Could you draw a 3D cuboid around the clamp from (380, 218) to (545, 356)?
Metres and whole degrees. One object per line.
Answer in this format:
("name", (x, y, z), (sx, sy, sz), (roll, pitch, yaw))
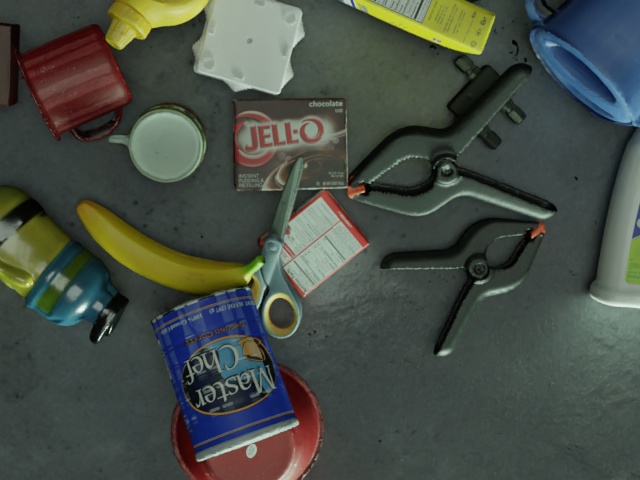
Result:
("clamp", (0.160, 0.040, 1.099), (0.171, 0.039, 0.120), (-23, 103, -1))

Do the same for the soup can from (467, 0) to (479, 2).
("soup can", (0.152, -0.287, 1.021), (0.068, 0.068, 0.102), (-24, 103, -1))

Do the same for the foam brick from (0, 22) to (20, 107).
("foam brick", (-0.314, -0.167, 1.006), (0.053, 0.051, 0.078), (4, 100, -8))

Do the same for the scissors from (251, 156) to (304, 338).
("scissors", (-0.033, 0.020, 1.053), (0.096, 0.016, 0.202), (33, 116, -4))

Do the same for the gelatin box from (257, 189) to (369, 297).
("gelatin box", (-0.007, 0.001, 1.079), (0.089, 0.030, 0.073), (-39, 102, 5))

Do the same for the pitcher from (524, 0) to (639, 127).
("pitcher", (0.321, -0.242, 1.019), (0.243, 0.145, 0.149), (-46, 145, 0))

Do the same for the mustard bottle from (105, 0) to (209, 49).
("mustard bottle", (-0.136, -0.256, 0.978), (0.096, 0.058, 0.191), (33, 80, -2))

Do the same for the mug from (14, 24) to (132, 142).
("mug", (-0.225, -0.143, 1.008), (0.081, 0.093, 0.117), (-25, 133, -6))

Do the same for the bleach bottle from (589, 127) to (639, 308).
("bleach bottle", (0.342, -0.058, 1.088), (0.102, 0.068, 0.251), (4, 98, -6))

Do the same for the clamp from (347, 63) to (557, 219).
("clamp", (0.132, -0.068, 1.067), (0.210, 0.036, 0.164), (-20, 112, 8))

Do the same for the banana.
("banana", (-0.149, 0.015, 1.053), (0.198, 0.037, 0.070), (16, 116, 7))

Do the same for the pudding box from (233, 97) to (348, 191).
("pudding box", (-0.030, -0.096, 1.054), (0.113, 0.039, 0.090), (-2, 100, -6))

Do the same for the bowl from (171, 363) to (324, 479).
("bowl", (-0.073, 0.206, 1.100), (0.162, 0.055, 0.162), (-1, 101, -6))

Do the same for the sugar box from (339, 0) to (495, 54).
("sugar box", (0.072, -0.228, 1.012), (0.176, 0.093, 0.048), (19, 98, -8))

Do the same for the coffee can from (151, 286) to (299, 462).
("coffee can", (-0.091, 0.127, 1.018), (0.103, 0.103, 0.140), (-20, 80, -2))
